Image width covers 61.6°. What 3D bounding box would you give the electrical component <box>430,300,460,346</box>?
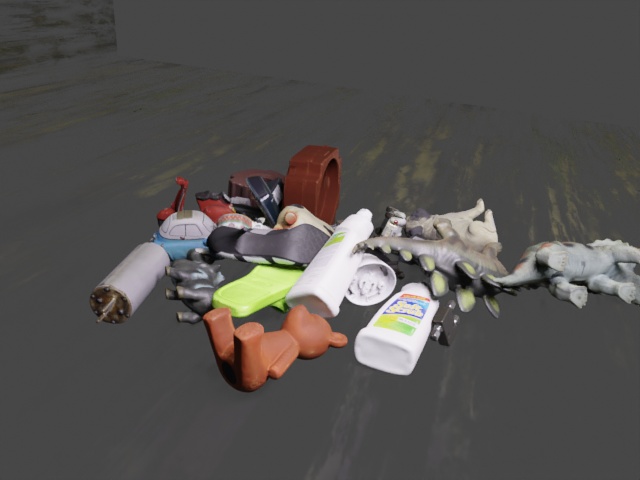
[{"bbox_3d":[0.215,0.149,0.924,0.021,0.063,0.094,0,34,36],"label":"electrical component"}]

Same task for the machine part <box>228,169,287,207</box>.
[{"bbox_3d":[-0.160,-0.143,1.456,0.179,0.056,0.179,4,25,-2],"label":"machine part"}]

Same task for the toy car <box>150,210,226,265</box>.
[{"bbox_3d":[-0.274,-0.012,1.121,0.162,0.102,0.109,2,26,-10],"label":"toy car"}]

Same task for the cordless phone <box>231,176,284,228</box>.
[{"bbox_3d":[-0.167,-0.089,1.255,0.184,0.146,0.089,9,60,23],"label":"cordless phone"}]

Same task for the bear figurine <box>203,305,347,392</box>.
[{"bbox_3d":[-0.060,0.144,0.818,0.196,0.131,0.120,-24,27,-34],"label":"bear figurine"}]

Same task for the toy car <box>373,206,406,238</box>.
[{"bbox_3d":[0.161,-0.029,1.216,0.056,0.073,0.202,27,12,3],"label":"toy car"}]

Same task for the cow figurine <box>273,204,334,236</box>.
[{"bbox_3d":[-0.002,-0.003,1.124,0.195,0.085,0.127,34,25,-11],"label":"cow figurine"}]

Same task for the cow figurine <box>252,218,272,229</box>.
[{"bbox_3d":[-0.119,-0.005,1.169,0.098,0.068,0.168,-7,31,-40],"label":"cow figurine"}]

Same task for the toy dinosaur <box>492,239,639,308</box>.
[{"bbox_3d":[0.478,0.053,1.038,0.405,0.131,0.192,6,3,-12],"label":"toy dinosaur"}]

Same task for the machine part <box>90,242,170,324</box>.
[{"bbox_3d":[-0.338,0.073,0.968,0.079,0.079,0.243,7,26,4],"label":"machine part"}]

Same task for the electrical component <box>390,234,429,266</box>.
[{"bbox_3d":[0.209,0.020,1.200,0.119,0.047,0.075,26,33,33],"label":"electrical component"}]

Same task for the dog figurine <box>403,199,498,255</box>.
[{"bbox_3d":[0.297,-0.007,1.237,0.191,0.121,0.172,-10,24,2],"label":"dog figurine"}]

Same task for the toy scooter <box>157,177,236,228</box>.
[{"bbox_3d":[-0.275,-0.077,1.214,0.184,0.135,0.075,1,26,-10],"label":"toy scooter"}]

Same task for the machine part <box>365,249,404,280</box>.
[{"bbox_3d":[0.117,0.046,1.143,0.084,0.039,0.139,-10,31,-16],"label":"machine part"}]

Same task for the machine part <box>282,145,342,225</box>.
[{"bbox_3d":[-0.017,-0.108,1.247,0.087,0.201,0.201,8,27,15],"label":"machine part"}]

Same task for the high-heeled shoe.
[{"bbox_3d":[-0.091,0.020,1.040,0.248,0.086,0.145,16,-25,-28],"label":"high-heeled shoe"}]

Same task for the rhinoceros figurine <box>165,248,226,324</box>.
[{"bbox_3d":[-0.227,0.076,0.985,0.112,0.073,0.190,-7,29,-20],"label":"rhinoceros figurine"}]

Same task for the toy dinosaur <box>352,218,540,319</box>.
[{"bbox_3d":[0.256,0.046,1.032,0.471,0.105,0.199,14,26,-19],"label":"toy dinosaur"}]

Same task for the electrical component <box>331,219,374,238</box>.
[{"bbox_3d":[0.072,-0.012,1.241,0.102,0.045,0.078,-14,35,-32],"label":"electrical component"}]
